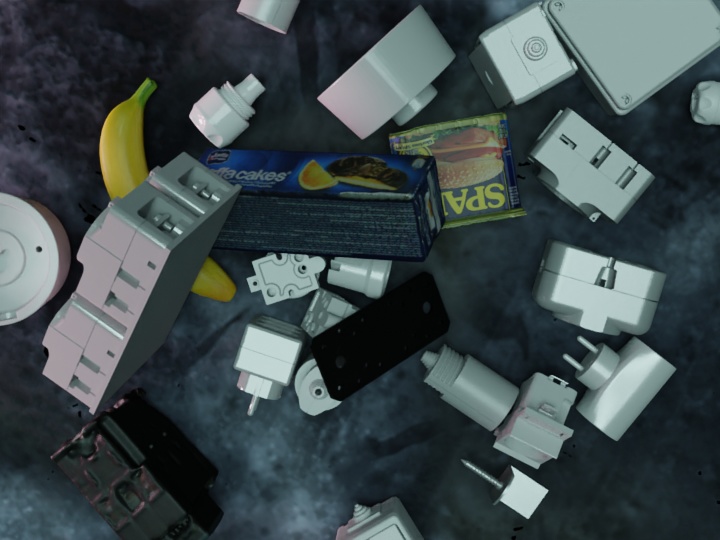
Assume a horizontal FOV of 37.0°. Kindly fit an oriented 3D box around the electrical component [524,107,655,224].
[{"bbox_3d":[0.181,-0.080,0.867,0.089,0.050,0.055,38,95,-1],"label":"electrical component"}]

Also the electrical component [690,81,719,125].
[{"bbox_3d":[0.300,-0.133,0.866,0.061,0.035,0.035,4,96,0],"label":"electrical component"}]

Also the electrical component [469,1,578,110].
[{"bbox_3d":[0.125,-0.164,0.839,0.061,0.096,0.061,-29,93,6],"label":"electrical component"}]

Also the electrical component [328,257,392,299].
[{"bbox_3d":[0.000,0.000,0.889,0.046,0.040,0.040,14,96,6],"label":"electrical component"}]

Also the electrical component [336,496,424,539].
[{"bbox_3d":[0.021,0.239,0.899,0.062,0.061,0.096,-31,93,5],"label":"electrical component"}]

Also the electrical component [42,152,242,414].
[{"bbox_3d":[-0.173,0.008,0.824,0.060,0.105,0.186,35,127,3],"label":"electrical component"}]

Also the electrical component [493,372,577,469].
[{"bbox_3d":[0.145,0.121,0.877,0.042,0.081,0.063,26,67,-2],"label":"electrical component"}]

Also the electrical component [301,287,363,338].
[{"bbox_3d":[-0.012,0.045,0.884,0.055,0.066,0.048,24,93,-20],"label":"electrical component"}]

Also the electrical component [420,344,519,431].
[{"bbox_3d":[0.086,0.093,0.891,0.081,0.043,0.043,34,96,-1],"label":"electrical component"}]

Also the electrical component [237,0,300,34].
[{"bbox_3d":[-0.063,-0.237,0.867,0.043,0.043,0.081,24,96,0],"label":"electrical component"}]

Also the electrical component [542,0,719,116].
[{"bbox_3d":[0.215,-0.195,0.852,0.109,0.056,0.108,-36,93,5],"label":"electrical component"}]

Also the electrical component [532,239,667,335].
[{"bbox_3d":[0.192,0.017,0.874,0.095,0.053,0.059,16,96,1],"label":"electrical component"}]

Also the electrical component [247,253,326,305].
[{"bbox_3d":[-0.058,0.001,0.883,0.066,0.055,0.048,-18,94,4],"label":"electrical component"}]

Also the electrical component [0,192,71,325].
[{"bbox_3d":[-0.293,-0.012,0.889,0.108,0.060,0.108,0,96,2],"label":"electrical component"}]

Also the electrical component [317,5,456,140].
[{"bbox_3d":[0.026,-0.148,0.842,0.108,0.108,0.060,-42,98,5],"label":"electrical component"}]

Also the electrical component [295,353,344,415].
[{"bbox_3d":[-0.031,0.091,0.877,0.043,0.081,0.043,0,95,2],"label":"electrical component"}]

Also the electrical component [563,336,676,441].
[{"bbox_3d":[0.204,0.086,0.885,0.079,0.044,0.077,38,96,-1],"label":"electrical component"}]

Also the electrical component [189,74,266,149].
[{"bbox_3d":[-0.105,-0.133,0.879,0.062,0.043,0.043,-42,92,4],"label":"electrical component"}]

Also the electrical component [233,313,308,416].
[{"bbox_3d":[-0.078,0.082,0.886,0.047,0.065,0.076,19,96,1],"label":"electrical component"}]
